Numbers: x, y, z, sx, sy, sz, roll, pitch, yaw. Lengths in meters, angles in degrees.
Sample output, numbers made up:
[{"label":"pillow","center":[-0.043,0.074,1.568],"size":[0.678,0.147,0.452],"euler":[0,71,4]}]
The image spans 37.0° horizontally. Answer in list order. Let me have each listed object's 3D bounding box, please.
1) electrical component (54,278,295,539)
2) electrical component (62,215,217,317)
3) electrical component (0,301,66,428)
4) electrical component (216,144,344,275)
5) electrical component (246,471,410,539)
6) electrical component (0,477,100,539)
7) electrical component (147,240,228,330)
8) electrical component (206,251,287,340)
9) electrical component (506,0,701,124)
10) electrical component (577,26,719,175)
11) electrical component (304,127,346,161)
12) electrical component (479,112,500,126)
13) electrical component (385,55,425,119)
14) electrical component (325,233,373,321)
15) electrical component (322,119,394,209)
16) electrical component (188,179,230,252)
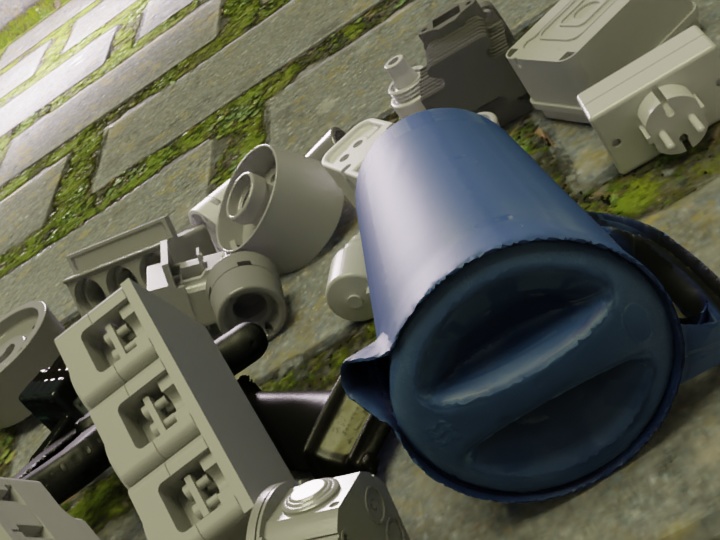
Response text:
[{"label":"electrical component","center":[-0.096,0.091,0.580],"size":[0.062,0.089,0.150],"euler":[-37,61,4]},{"label":"electrical component","center":[-0.179,0.004,0.898],"size":[0.121,0.078,0.063],"euler":[-18,10,34]},{"label":"electrical component","center":[-0.290,0.086,0.916],"size":[0.108,0.060,0.108],"euler":[-29,29,18]},{"label":"electrical component","center":[-0.067,-0.048,0.841],"size":[0.099,0.064,0.099],"euler":[-36,43,43]},{"label":"electrical component","center":[-0.013,0.135,0.498],"size":[0.051,0.080,0.080],"euler":[-18,33,24]},{"label":"electrical component","center":[-0.143,0.191,0.485],"size":[0.186,0.060,0.105],"euler":[39,96,32]},{"label":"electrical component","center":[-0.125,0.018,0.816],"size":[0.064,0.081,0.042],"euler":[-14,29,-3]},{"label":"electrical component","center":[-0.081,0.022,0.775],"size":[0.055,0.055,0.047],"euler":[-35,32,6]},{"label":"electrical component","center":[0.169,-0.158,0.744],"size":[0.113,0.057,0.078],"euler":[-45,28,-12]},{"label":"electrical component","center":[0.183,-0.093,0.640],"size":[0.083,0.047,0.075],"euler":[-30,29,15]},{"label":"electrical component","center":[-0.035,-0.083,0.891],"size":[0.065,0.044,0.044],"euler":[-32,28,21]},{"label":"electrical component","center":[0.084,-0.070,0.714],"size":[0.045,0.055,0.045],"euler":[-29,29,18]},{"label":"electrical component","center":[0.043,-0.144,0.865],"size":[0.043,0.062,0.043],"euler":[-29,29,18]},{"label":"electrical component","center":[0.000,0.000,0.725],"size":[0.040,0.040,0.078],"euler":[-25,30,23]},{"label":"electrical component","center":[0.022,-0.067,0.778],"size":[0.054,0.059,0.095],"euler":[-44,28,-10]},{"label":"electrical component","center":[-0.108,-0.044,0.906],"size":[0.047,0.055,0.055],"euler":[-46,28,-22]}]
